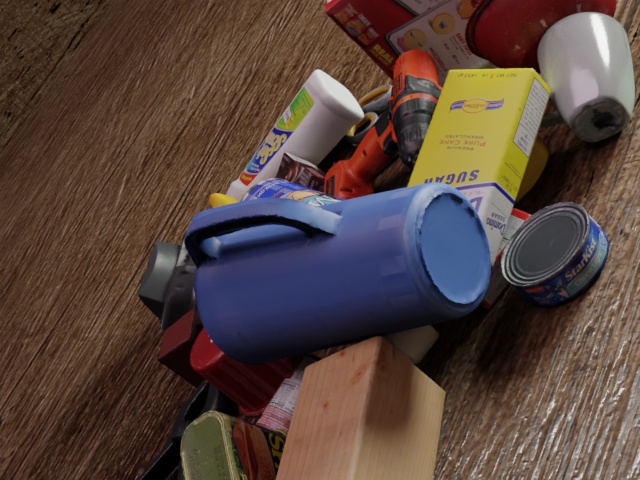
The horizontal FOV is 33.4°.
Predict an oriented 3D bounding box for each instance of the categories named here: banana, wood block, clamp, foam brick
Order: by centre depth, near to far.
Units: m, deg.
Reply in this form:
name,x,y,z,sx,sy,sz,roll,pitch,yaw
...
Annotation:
name,x,y,z,sx,sy,sz,roll,pitch,yaw
wood block,0.025,0.191,0.829,0.090,0.090,0.206,-28,33,37
clamp,-0.143,0.215,1.124,0.120,0.039,0.171,-18,34,38
foam brick,-0.132,0.125,1.184,0.051,0.078,0.053,-38,27,25
banana,-0.093,-0.023,1.278,0.037,0.069,0.198,-45,15,-3

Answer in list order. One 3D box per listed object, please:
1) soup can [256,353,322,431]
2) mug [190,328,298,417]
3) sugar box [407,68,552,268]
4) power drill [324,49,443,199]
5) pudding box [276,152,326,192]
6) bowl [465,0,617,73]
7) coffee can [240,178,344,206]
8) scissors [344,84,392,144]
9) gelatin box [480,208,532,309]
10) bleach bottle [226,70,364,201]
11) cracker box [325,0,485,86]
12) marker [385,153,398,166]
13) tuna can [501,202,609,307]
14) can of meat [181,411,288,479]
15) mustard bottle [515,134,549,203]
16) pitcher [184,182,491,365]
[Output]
name,x,y,z,sx,sy,sz,roll,pitch,yaw
soup can,-0.016,0.162,0.961,0.069,0.068,0.102,1,54,58
mug,-0.070,0.116,1.093,0.117,0.081,0.093,-31,31,33
sugar box,0.132,-0.066,0.942,0.094,0.048,0.176,6,67,42
power drill,0.069,-0.087,1.119,0.188,0.057,0.184,-54,18,36
pudding box,-0.027,-0.046,1.266,0.090,0.039,0.113,-69,21,11
bowl,0.225,-0.207,1.036,0.162,0.161,0.055,-35,62,27
coffee can,-0.007,0.001,1.081,0.141,0.102,0.102,20,70,42
scissors,0.018,-0.135,1.378,0.202,0.016,0.096,-30,31,34
gelatin box,0.150,0.011,0.949,0.089,0.030,0.073,-53,26,-2
bleach bottle,-0.051,-0.093,1.361,0.251,0.068,0.102,-51,28,16
cracker box,0.137,-0.268,1.151,0.214,0.164,0.072,-34,30,28
marker,0.047,-0.071,1.240,0.121,0.020,0.020,-43,26,13
tuna can,0.193,0.012,0.876,0.086,0.033,0.086,-37,28,23
can of meat,-0.062,0.194,0.858,0.058,0.083,0.102,-36,49,24
mustard bottle,0.159,-0.102,1.058,0.096,0.058,0.191,-48,24,20
pitcher,0.010,0.022,0.892,0.243,0.145,0.148,-15,0,42
